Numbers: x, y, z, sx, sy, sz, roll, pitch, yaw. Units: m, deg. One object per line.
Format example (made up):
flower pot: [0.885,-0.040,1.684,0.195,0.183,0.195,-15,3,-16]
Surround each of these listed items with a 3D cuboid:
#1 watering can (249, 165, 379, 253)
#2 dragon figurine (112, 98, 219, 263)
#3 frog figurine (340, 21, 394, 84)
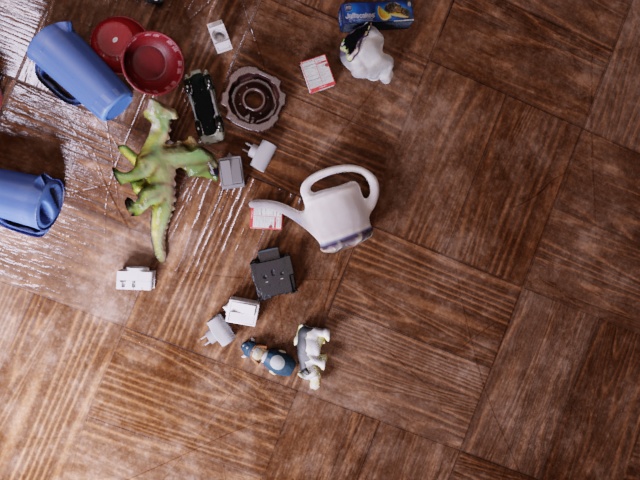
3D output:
watering can: [0.004,-0.069,1.376,0.348,0.104,0.224,-19,93,-7]
dragon figurine: [-0.379,-0.158,1.326,0.243,0.124,0.404,-18,110,-2]
frog figurine: [0.137,-0.503,1.412,0.158,0.123,0.138,27,77,-41]
